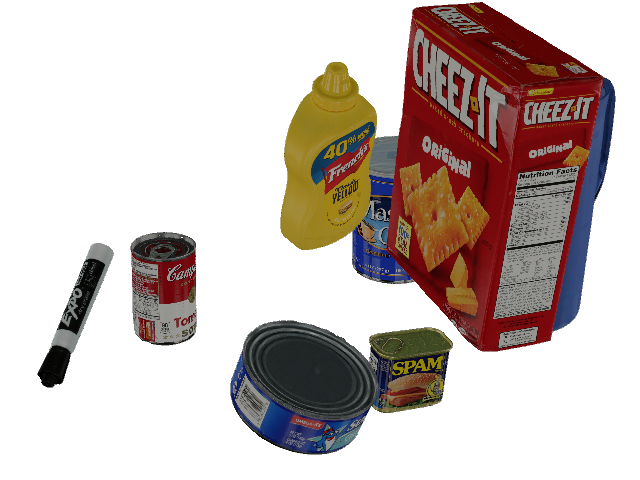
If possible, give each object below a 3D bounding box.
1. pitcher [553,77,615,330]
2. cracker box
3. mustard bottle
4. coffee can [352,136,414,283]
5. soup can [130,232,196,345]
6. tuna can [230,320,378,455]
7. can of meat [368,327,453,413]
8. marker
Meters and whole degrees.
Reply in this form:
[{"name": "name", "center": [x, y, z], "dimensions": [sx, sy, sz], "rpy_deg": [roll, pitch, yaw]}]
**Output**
[{"name": "pitcher", "center": [0.205, -0.041, 1.012], "dimensions": [0.149, 0.243, 0.145], "rpy_deg": [0, 28, 7]}, {"name": "cracker box", "center": [0.118, -0.049, 0.798], "dimensions": [0.072, 0.214, 0.164], "rpy_deg": [-9, 32, -21]}, {"name": "mustard bottle", "center": [0.009, -0.083, 0.983], "dimensions": [0.096, 0.192, 0.058], "rpy_deg": [-30, 55, -28]}, {"name": "coffee can", "center": [0.086, -0.036, 1.226], "dimensions": [0.103, 0.140, 0.103], "rpy_deg": [-1, 29, 0]}, {"name": "soup can", "center": [-0.165, 0.051, 1.127], "dimensions": [0.068, 0.102, 0.068], "rpy_deg": [2, 24, -1]}, {"name": "tuna can", "center": [-0.011, 0.089, 0.645], "dimensions": [0.086, 0.034, 0.086], "rpy_deg": [16, 30, -10]}, {"name": "can of meat", "center": [0.108, 0.162, 1.327], "dimensions": [0.102, 0.084, 0.057], "rpy_deg": [-5, 27, -21]}, {"name": "marker", "center": [-0.181, 0.055, 0.790], "dimensions": [0.020, 0.121, 0.020], "rpy_deg": [10, -36, 7]}]
